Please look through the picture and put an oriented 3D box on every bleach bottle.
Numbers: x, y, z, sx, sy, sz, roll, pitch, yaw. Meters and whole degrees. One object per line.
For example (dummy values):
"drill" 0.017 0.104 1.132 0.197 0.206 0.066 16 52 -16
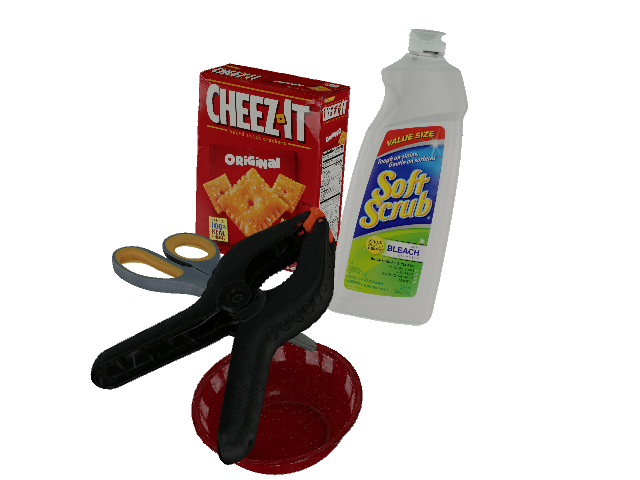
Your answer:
"bleach bottle" 0.068 -0.057 0.927 0.102 0.251 0.068 9 16 9

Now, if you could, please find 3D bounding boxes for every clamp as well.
"clamp" -0.041 0.052 0.630 0.120 0.171 0.039 35 -21 32

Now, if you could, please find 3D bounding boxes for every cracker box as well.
"cracker box" -0.059 -0.080 1.217 0.164 0.214 0.072 15 24 26

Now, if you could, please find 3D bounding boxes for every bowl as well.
"bowl" -0.038 0.167 1.009 0.162 0.055 0.162 -5 38 4

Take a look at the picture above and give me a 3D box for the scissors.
"scissors" -0.071 0.034 0.845 0.202 0.016 0.096 17 31 22
